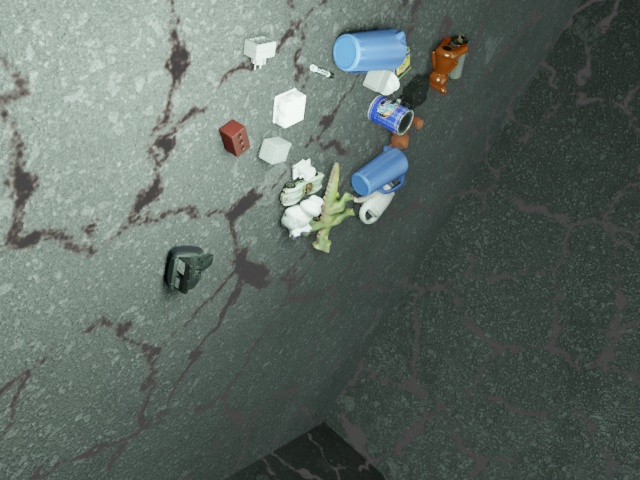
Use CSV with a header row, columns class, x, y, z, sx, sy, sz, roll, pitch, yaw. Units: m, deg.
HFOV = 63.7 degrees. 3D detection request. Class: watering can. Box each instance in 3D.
class,x,y,z,sx,sy,sz,roll,pitch,yaw
watering can,0.241,-0.187,2.274,0.225,0.105,0.343,-55,156,-5

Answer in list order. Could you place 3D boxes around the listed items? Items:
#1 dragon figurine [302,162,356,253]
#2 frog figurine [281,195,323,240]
class,x,y,z,sx,sy,sz,roll,pitch,yaw
dragon figurine,0.006,-0.100,1.980,0.245,0.124,0.401,-38,142,-18
frog figurine,-0.064,-0.098,1.814,0.138,0.125,0.156,-6,129,-37
